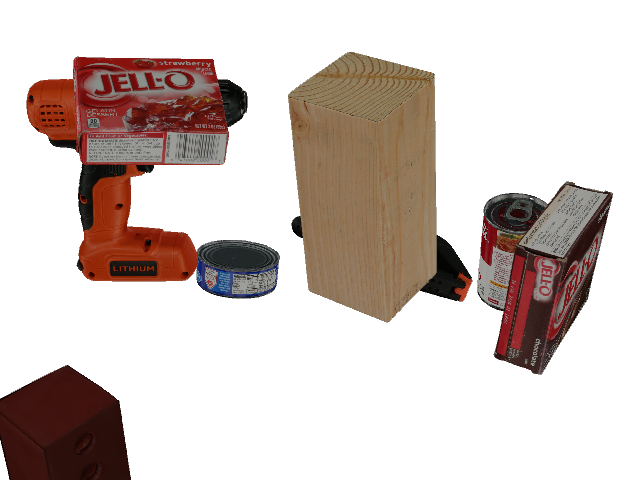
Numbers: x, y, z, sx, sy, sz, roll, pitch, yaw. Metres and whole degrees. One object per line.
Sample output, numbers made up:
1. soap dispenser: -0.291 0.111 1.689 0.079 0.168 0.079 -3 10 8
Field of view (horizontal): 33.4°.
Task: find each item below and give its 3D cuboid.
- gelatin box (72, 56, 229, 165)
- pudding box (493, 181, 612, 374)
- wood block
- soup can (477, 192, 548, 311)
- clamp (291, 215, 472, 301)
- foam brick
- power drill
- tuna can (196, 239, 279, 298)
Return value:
1. gelatin box: -0.105 -0.080 0.652 0.089 0.073 0.030 -1 -45 -15
2. pudding box: 0.158 0.022 0.720 0.039 0.090 0.113 19 33 20
3. wood block: 0.041 -0.045 0.924 0.091 0.206 0.090 21 44 31
4. soup can: 0.194 0.013 1.072 0.068 0.102 0.068 -1 37 0
5. clamp: 0.080 0.006 1.240 0.164 0.036 0.210 -24 53 -40
6. foam brick: -0.145 0.121 0.606 0.051 0.078 0.052 25 40 37
7. power drill: -0.151 -0.056 0.927 0.184 0.188 0.057 0 29 4
8. tuna can: -0.086 0.029 1.107 0.086 0.034 0.086 5 20 -2
